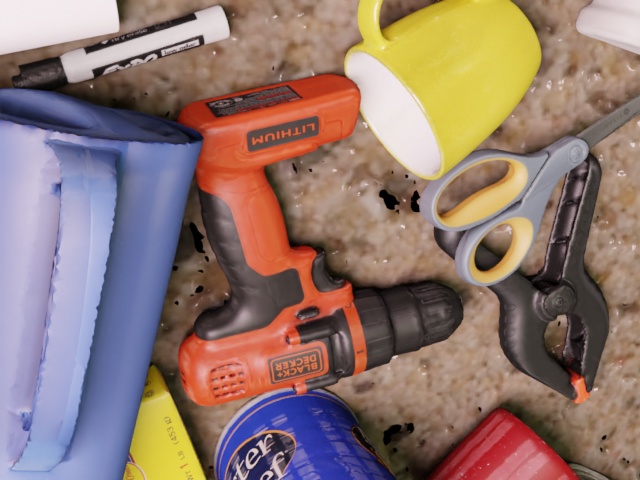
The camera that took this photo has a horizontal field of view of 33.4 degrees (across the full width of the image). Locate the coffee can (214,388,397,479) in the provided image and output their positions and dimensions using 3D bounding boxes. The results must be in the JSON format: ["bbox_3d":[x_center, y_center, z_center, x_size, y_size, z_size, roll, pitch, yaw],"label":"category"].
[{"bbox_3d":[0.000,0.165,0.652,0.102,0.140,0.103,-6,111,-16],"label":"coffee can"}]

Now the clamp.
[{"bbox_3d":[0.157,0.027,0.713,0.120,0.039,0.171,-30,115,-2],"label":"clamp"}]

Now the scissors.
[{"bbox_3d":[0.152,-0.035,0.669,0.201,0.016,0.096,-19,117,-21],"label":"scissors"}]

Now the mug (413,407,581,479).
[{"bbox_3d":[0.132,0.177,0.726,0.081,0.093,0.117,-45,94,-4],"label":"mug"}]

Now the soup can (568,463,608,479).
[{"bbox_3d":[0.183,0.223,0.776,0.068,0.068,0.102,24,100,-25],"label":"soup can"}]

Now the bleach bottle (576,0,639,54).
[{"bbox_3d":[0.244,-0.230,0.634,0.102,0.068,0.251,13,102,-23],"label":"bleach bottle"}]

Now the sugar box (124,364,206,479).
[{"bbox_3d":[-0.162,0.153,0.647,0.176,0.048,0.093,-23,115,-11],"label":"sugar box"}]

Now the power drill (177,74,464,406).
[{"bbox_3d":[-0.004,0.001,0.637,0.184,0.057,0.188,-14,113,-15],"label":"power drill"}]

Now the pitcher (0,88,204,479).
[{"bbox_3d":[-0.141,0.051,0.527,0.145,0.149,0.243,15,102,21],"label":"pitcher"}]

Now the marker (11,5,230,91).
[{"bbox_3d":[-0.109,-0.103,0.585,0.121,0.020,0.020,-19,114,-11],"label":"marker"}]
